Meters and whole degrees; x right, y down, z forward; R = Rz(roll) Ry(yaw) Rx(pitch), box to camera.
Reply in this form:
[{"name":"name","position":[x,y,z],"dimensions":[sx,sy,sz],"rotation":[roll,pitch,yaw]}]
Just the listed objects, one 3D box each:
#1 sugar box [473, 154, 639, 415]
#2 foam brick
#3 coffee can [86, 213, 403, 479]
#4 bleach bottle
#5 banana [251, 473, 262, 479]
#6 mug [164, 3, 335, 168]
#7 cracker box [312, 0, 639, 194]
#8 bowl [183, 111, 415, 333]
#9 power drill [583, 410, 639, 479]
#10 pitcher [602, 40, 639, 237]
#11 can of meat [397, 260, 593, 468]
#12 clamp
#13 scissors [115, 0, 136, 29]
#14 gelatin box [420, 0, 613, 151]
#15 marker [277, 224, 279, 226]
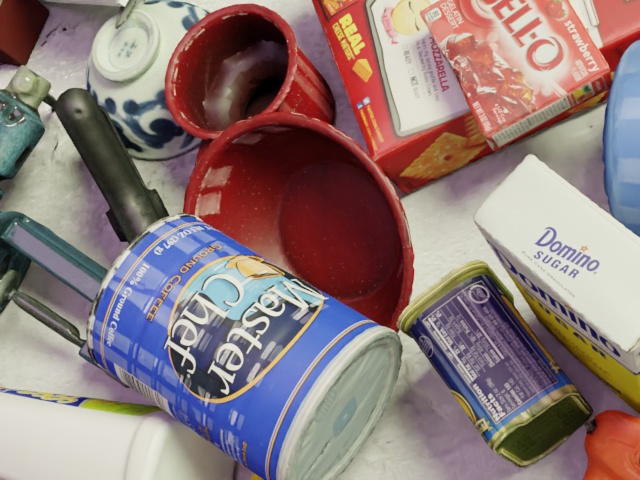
[{"name":"sugar box","position":[0.135,0.032,0.514],"dimensions":[0.048,0.176,0.093],"rotation":[-47,60,3]},{"name":"foam brick","position":[-0.265,-0.176,0.845],"dimensions":[0.078,0.051,0.053],"rotation":[16,78,28]},{"name":"coffee can","position":[-0.041,0.061,0.581],"dimensions":[0.140,0.102,0.103],"rotation":[29,86,24]},{"name":"bleach bottle","position":[-0.182,0.123,0.672],"dimensions":[0.251,0.102,0.068],"rotation":[6,85,26]},{"name":"banana","position":[-0.051,0.175,0.610],"dimensions":[0.037,0.069,0.197],"rotation":[22,61,41]},{"name":"mug","position":[-0.045,-0.082,0.692],"dimensions":[0.093,0.081,0.117],"rotation":[16,80,28]},{"name":"cracker box","position":[0.110,-0.149,0.650],"dimensions":[0.214,0.072,0.164],"rotation":[-25,66,14]},{"name":"bowl","position":[-0.004,0.001,0.638],"dimensions":[0.162,0.055,0.162],"rotation":[9,107,31]},{"name":"power drill","position":[0.163,0.191,0.515],"dimensions":[0.185,0.057,0.187],"rotation":[23,83,29]},{"name":"pitcher","position":[0.272,-0.055,0.519],"dimensions":[0.243,0.149,0.145],"rotation":[4,97,29]},{"name":"can of meat","position":[0.096,0.068,0.565],"dimensions":[0.057,0.102,0.084],"rotation":[-38,63,7]},{"name":"clamp","position":[-0.120,-0.022,0.681],"dimensions":[0.039,0.120,0.171],"rotation":[-30,86,1]},{"name":"scissors","position":[-0.100,-0.227,0.773],"dimensions":[0.096,0.016,0.202],"rotation":[-15,48,9]},{"name":"gelatin box","position":[0.106,-0.105,0.580],"dimensions":[0.073,0.030,0.089],"rotation":[-28,68,13]},{"name":"marker","position":[-0.017,-0.015,0.692],"dimensions":[0.121,0.020,0.020],"rotation":[-15,67,20]}]
